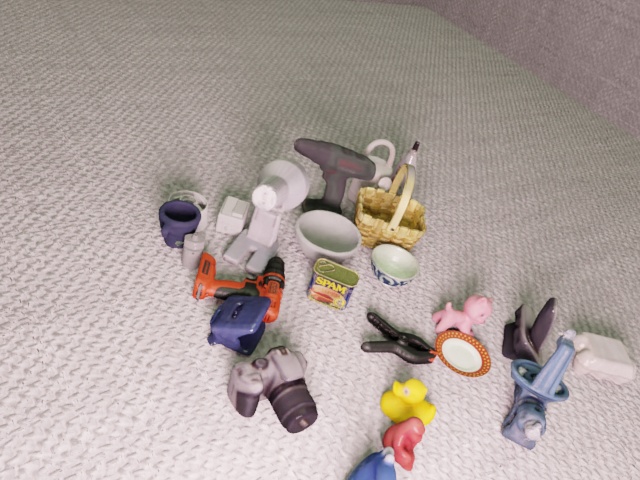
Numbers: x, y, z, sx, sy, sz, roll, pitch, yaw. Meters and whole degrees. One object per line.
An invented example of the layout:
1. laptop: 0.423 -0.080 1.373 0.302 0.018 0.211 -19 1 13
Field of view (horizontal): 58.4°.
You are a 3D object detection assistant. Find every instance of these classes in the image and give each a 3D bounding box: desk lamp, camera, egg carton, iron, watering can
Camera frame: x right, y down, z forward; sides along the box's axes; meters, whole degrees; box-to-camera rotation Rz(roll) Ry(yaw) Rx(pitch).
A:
1. desk lamp: -0.116 -0.063 1.300 0.118 0.213 0.203 23 37 5
2. camera: -0.071 0.265 1.001 0.143 0.101 0.136 -8 45 -32
3. egg carton: 0.654 0.275 1.331 0.150 0.069 0.107 13 37 -7
4. iron: 0.083 0.401 0.862 0.118 0.141 0.258 18 37 -1
5. watering can: 0.154 -0.189 1.594 0.101 0.194 0.172 -13 47 -35

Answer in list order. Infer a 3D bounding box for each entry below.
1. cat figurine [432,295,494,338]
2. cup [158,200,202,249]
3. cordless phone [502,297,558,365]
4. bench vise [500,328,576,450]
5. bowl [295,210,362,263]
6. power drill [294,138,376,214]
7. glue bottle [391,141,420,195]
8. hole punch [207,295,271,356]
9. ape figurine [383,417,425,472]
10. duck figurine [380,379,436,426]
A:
1. cat figurine: 0.332 0.162 1.293 0.128 0.118 0.067 6 39 -17
2. cup: -0.317 -0.020 1.257 0.091 0.095 0.118 22 37 4
3. cordless phone: 0.488 0.183 1.278 0.094 0.185 0.147 20 37 2
4. bench vise: 0.437 0.286 1.097 0.121 0.220 0.207 15 37 -6
5. bowl: 0.013 0.005 1.387 0.167 0.075 0.167 12 37 -9
6. power drill: 0.022 -0.159 1.486 0.230 0.208 0.075 4 39 -19
7. glue bottle: 0.258 -0.218 1.695 0.037 0.173 0.078 -10 46 -33
8. hole punch: -0.156 0.154 1.110 0.101 0.091 0.109 21 37 3
9. ape figurine: 0.155 0.346 1.004 0.078 0.092 0.076 -22 53 -41
10. duck figurine: 0.174 0.299 1.077 0.104 0.086 0.077 20 37 2
